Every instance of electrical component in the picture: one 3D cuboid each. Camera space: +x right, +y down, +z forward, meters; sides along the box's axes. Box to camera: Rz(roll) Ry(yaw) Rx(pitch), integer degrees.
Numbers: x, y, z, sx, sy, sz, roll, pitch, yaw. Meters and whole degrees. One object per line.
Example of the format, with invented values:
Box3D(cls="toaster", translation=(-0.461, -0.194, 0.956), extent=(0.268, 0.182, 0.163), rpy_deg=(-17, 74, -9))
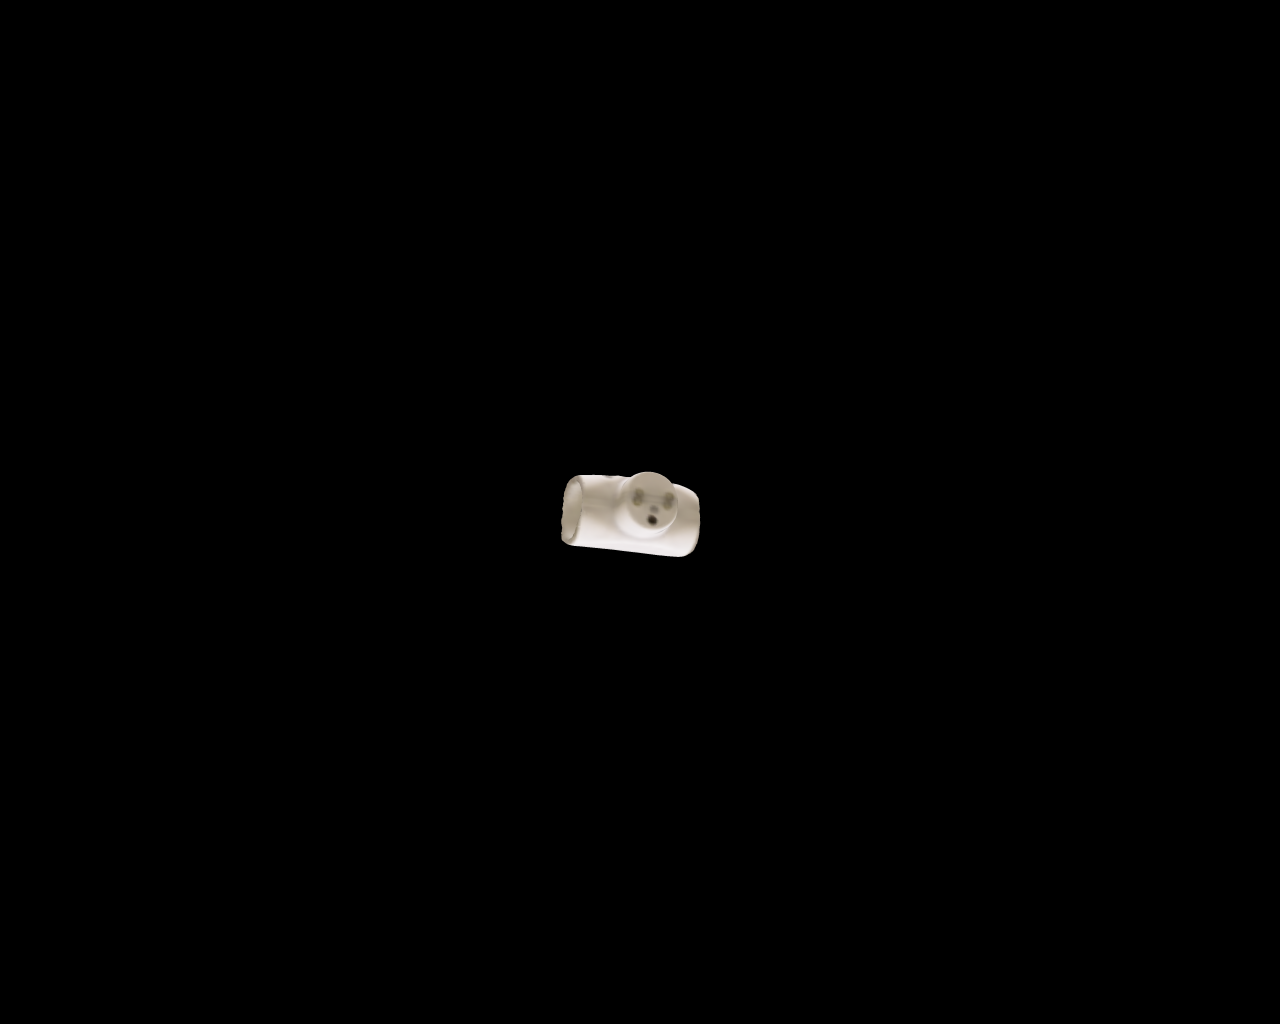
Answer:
Box3D(cls="electrical component", translation=(0.001, -0.003, 0.650), extent=(0.077, 0.044, 0.079), rpy_deg=(7, -19, -20))
